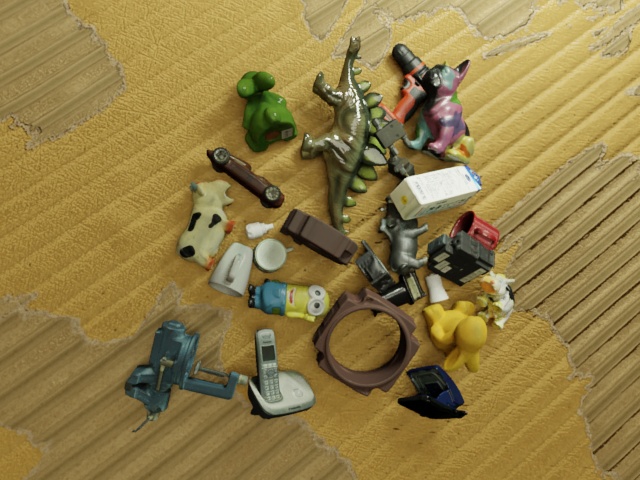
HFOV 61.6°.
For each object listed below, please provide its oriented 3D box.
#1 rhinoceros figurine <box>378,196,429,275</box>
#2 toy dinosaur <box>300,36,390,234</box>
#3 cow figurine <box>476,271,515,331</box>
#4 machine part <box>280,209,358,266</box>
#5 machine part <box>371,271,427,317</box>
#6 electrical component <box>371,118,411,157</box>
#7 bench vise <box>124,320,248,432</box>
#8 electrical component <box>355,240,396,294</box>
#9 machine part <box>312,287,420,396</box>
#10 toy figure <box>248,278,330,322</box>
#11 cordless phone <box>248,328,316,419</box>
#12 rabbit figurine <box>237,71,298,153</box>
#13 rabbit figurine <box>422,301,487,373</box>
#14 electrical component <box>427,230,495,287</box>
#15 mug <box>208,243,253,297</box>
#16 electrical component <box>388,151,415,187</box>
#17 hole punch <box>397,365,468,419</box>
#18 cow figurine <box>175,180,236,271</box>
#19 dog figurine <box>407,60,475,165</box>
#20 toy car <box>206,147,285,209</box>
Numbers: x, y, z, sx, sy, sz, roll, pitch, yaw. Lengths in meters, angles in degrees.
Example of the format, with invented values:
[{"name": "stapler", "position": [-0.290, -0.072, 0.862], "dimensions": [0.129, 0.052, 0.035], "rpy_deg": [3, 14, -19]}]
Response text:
[{"name": "rhinoceros figurine", "position": [0.187, -0.012, 1.244], "dimensions": [0.112, 0.073, 0.190], "rpy_deg": [1, 74, -14]}, {"name": "toy dinosaur", "position": [0.057, -0.210, 1.209], "dimensions": [0.199, 0.105, 0.470], "rpy_deg": [10, 103, -1]}, {"name": "cow figurine", "position": [0.415, 0.125, 1.242], "dimensions": [0.068, 0.167, 0.098], "rpy_deg": [29, 62, 36]}, {"name": "machine part", "position": [-0.002, -0.004, 1.170], "dimensions": [0.179, 0.179, 0.056], "rpy_deg": [30, 83, -6]}, {"name": "machine part", "position": [0.178, 0.129, 1.255], "dimensions": [0.139, 0.039, 0.084], "rpy_deg": [-27, 98, -13]}, {"name": "electrical component", "position": [0.153, -0.231, 1.162], "dimensions": [0.063, 0.021, 0.094], "rpy_deg": [-37, 102, -2]}, {"name": "bench vise", "position": [-0.275, 0.290, 1.124], "dimensions": [0.241, 0.129, 0.223], "rpy_deg": [14, 86, -4]}, {"name": "electrical component", "position": [0.116, 0.058, 1.225], "dimensions": [0.048, 0.074, 0.119], "rpy_deg": [-39, 59, 5]}, {"name": "machine part", "position": [0.101, 0.224, 1.186], "dimensions": [0.201, 0.087, 0.201], "rpy_deg": [34, 95, -7]}, {"name": "toy figure", "position": [-0.068, 0.130, 1.191], "dimensions": [0.180, 0.089, 0.082], "rpy_deg": [4, 96, -1]}, {"name": "cordless phone", "position": [-0.088, 0.280, 1.156], "dimensions": [0.146, 0.089, 0.184], "rpy_deg": [3, 79, -42]}, {"name": "rabbit figurine", "position": [-0.139, -0.304, 1.192], "dimensions": [0.121, 0.159, 0.170], "rpy_deg": [-25, 75, -1]}, {"name": "rabbit figurine", "position": [0.310, 0.214, 1.203], "dimensions": [0.122, 0.173, 0.162], "rpy_deg": [6, 80, -13]}, {"name": "electrical component", "position": [0.315, 0.039, 1.233], "dimensions": [0.134, 0.115, 0.058], "rpy_deg": [30, 48, -20]}, {"name": "mug", "position": [-0.188, 0.058, 1.167], "dimensions": [0.081, 0.109, 0.107], "rpy_deg": [19, 69, -3]}, {"name": "electrical component", "position": [0.189, -0.158, 1.254], "dimensions": [0.078, 0.102, 0.045], "rpy_deg": [34, 76, 19]}, {"name": "hole punch", "position": [0.253, 0.345, 1.208], "dimensions": [0.115, 0.142, 0.092], "rpy_deg": [34, 54, -19]}, {"name": "cow figurine", "position": [-0.251, -0.043, 1.174], "dimensions": [0.127, 0.085, 0.195], "rpy_deg": [27, 82, -13]}, {"name": "dog figurine", "position": [0.298, -0.298, 1.237], "dimensions": [0.191, 0.109, 0.219], "rpy_deg": [12, 98, -33]}, {"name": "toy car", "position": [-0.164, -0.140, 1.192], "dimensions": [0.202, 0.089, 0.053], "rpy_deg": [37, 81, -4]}]
